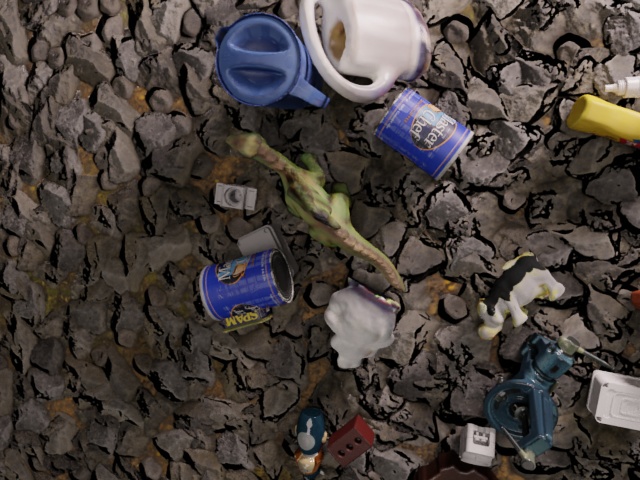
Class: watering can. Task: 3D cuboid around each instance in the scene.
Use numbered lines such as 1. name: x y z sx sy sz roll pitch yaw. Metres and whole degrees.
1. watering can: 0.065 -0.380 0.858 0.225 0.102 0.352 -1 71 -27

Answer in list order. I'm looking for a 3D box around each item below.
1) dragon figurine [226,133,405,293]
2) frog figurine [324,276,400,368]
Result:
1. dragon figurine: 0.003 -0.044 0.883 0.412 0.243 0.121 43 100 5
2. frog figurine: 0.067 0.166 0.956 0.137 0.123 0.159 27 91 -13
